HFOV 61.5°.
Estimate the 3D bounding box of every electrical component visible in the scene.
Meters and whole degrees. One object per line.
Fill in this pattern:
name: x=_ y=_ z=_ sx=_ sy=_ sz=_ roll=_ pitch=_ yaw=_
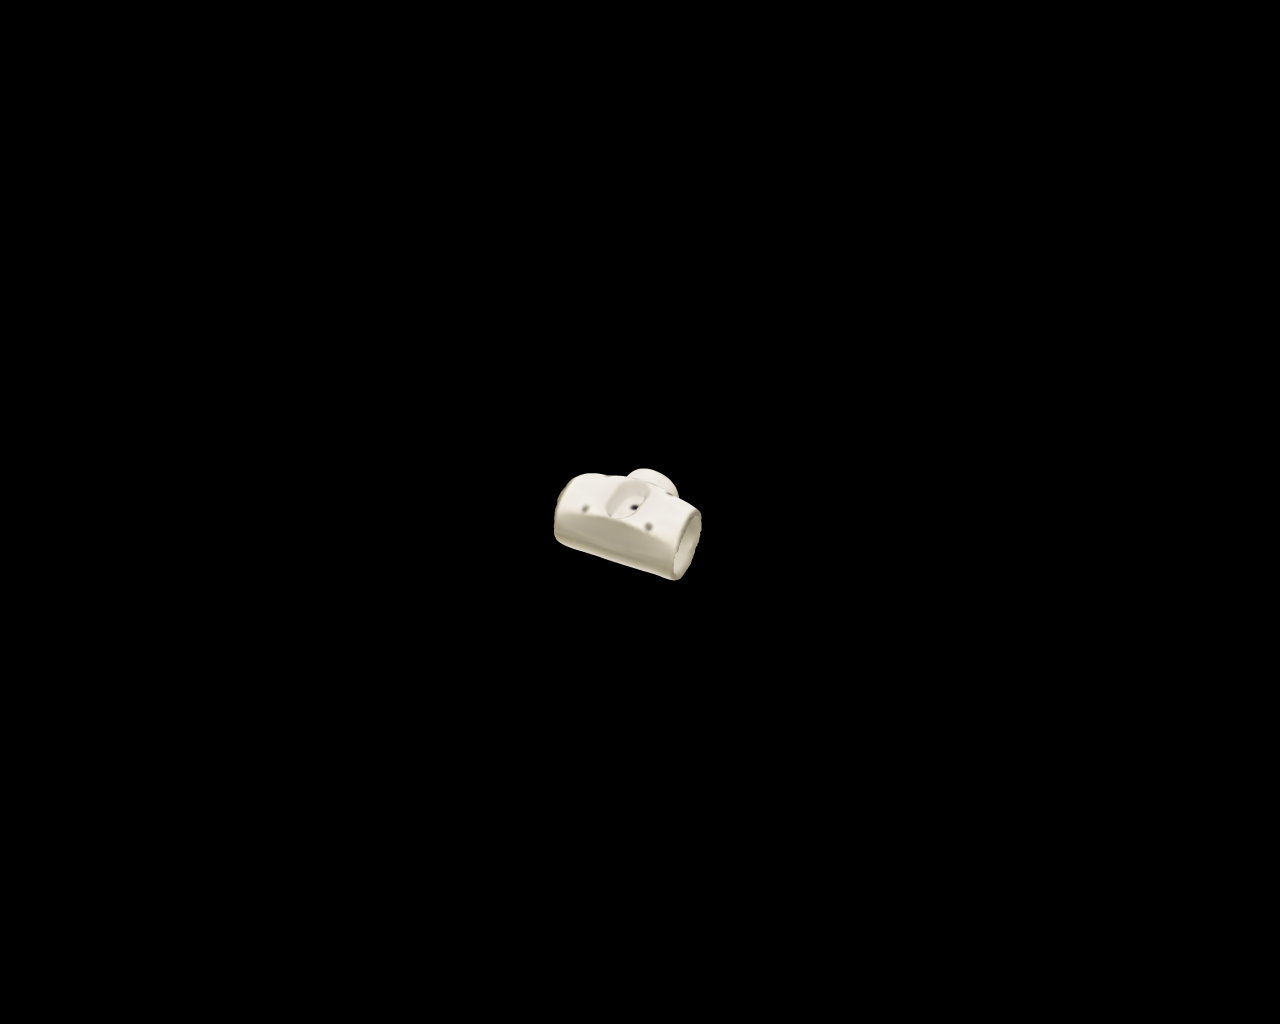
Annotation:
electrical component: x=0.001 y=-0.003 z=0.650 sx=0.077 sy=0.043 sz=0.079 roll=18 pitch=44 yaw=19
